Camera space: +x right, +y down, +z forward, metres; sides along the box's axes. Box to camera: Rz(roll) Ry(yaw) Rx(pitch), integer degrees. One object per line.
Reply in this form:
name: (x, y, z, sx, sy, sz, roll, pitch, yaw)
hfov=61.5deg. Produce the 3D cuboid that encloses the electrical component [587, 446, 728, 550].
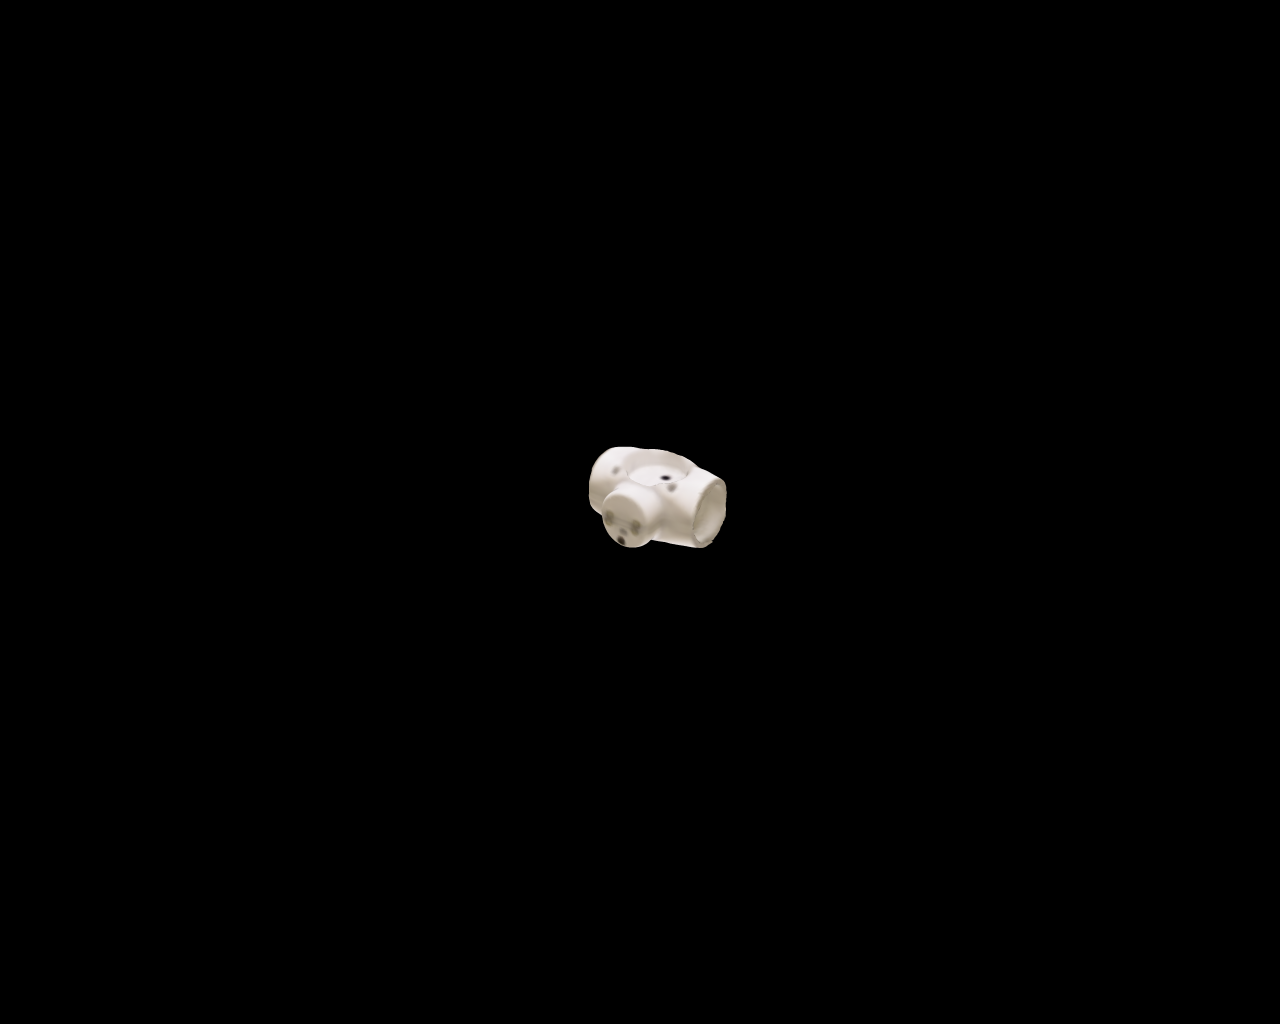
electrical component: (0.001, -0.003, 0.650, 0.077, 0.044, 0.079, 20, 36, 29)
